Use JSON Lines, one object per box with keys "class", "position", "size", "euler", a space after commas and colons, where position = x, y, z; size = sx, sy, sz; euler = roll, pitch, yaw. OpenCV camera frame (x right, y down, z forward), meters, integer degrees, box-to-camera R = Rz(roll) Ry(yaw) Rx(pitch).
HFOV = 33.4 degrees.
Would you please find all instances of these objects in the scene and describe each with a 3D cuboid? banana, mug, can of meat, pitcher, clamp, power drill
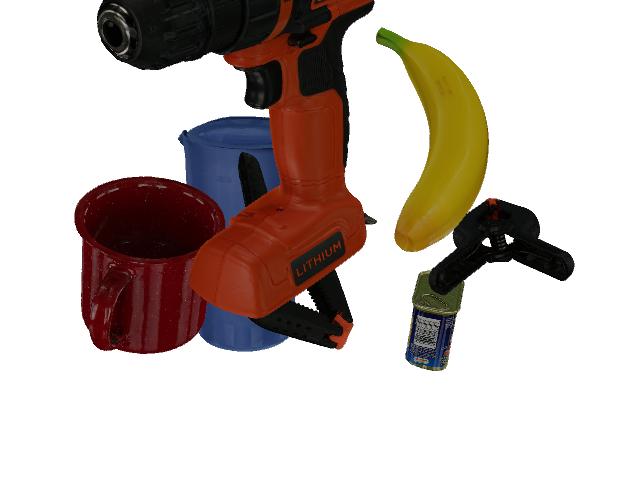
{"class": "banana", "position": [0.074, -0.065, 0.684], "size": [0.069, 0.198, 0.037], "euler": [0, -43, -3]}
{"class": "mug", "position": [-0.114, 0.024, 0.673], "size": [0.093, 0.081, 0.117], "euler": [15, 35, 7]}
{"class": "can of meat", "position": [0.137, 0.097, 1.291], "size": [0.057, 0.084, 0.102], "euler": [11, 25, 7]}
{"class": "pitcher", "position": [-0.072, -0.005, 1.154], "size": [0.144, 0.243, 0.149], "euler": [-5, 22, -16]}
{"class": "clamp", "position": [0.168, 0.002, 0.954], "size": [0.120, 0.039, 0.171], "euler": [1, 25, 16]}
{"class": "power drill", "position": [-0.027, -0.059, 0.512], "size": [0.057, 0.188, 0.184], "euler": [25, 38, 31]}
{"class": "clamp", "position": [-0.062, 0.022, 0.924], "size": [0.164, 0.210, 0.036], "euler": [-30, -25, -33]}
